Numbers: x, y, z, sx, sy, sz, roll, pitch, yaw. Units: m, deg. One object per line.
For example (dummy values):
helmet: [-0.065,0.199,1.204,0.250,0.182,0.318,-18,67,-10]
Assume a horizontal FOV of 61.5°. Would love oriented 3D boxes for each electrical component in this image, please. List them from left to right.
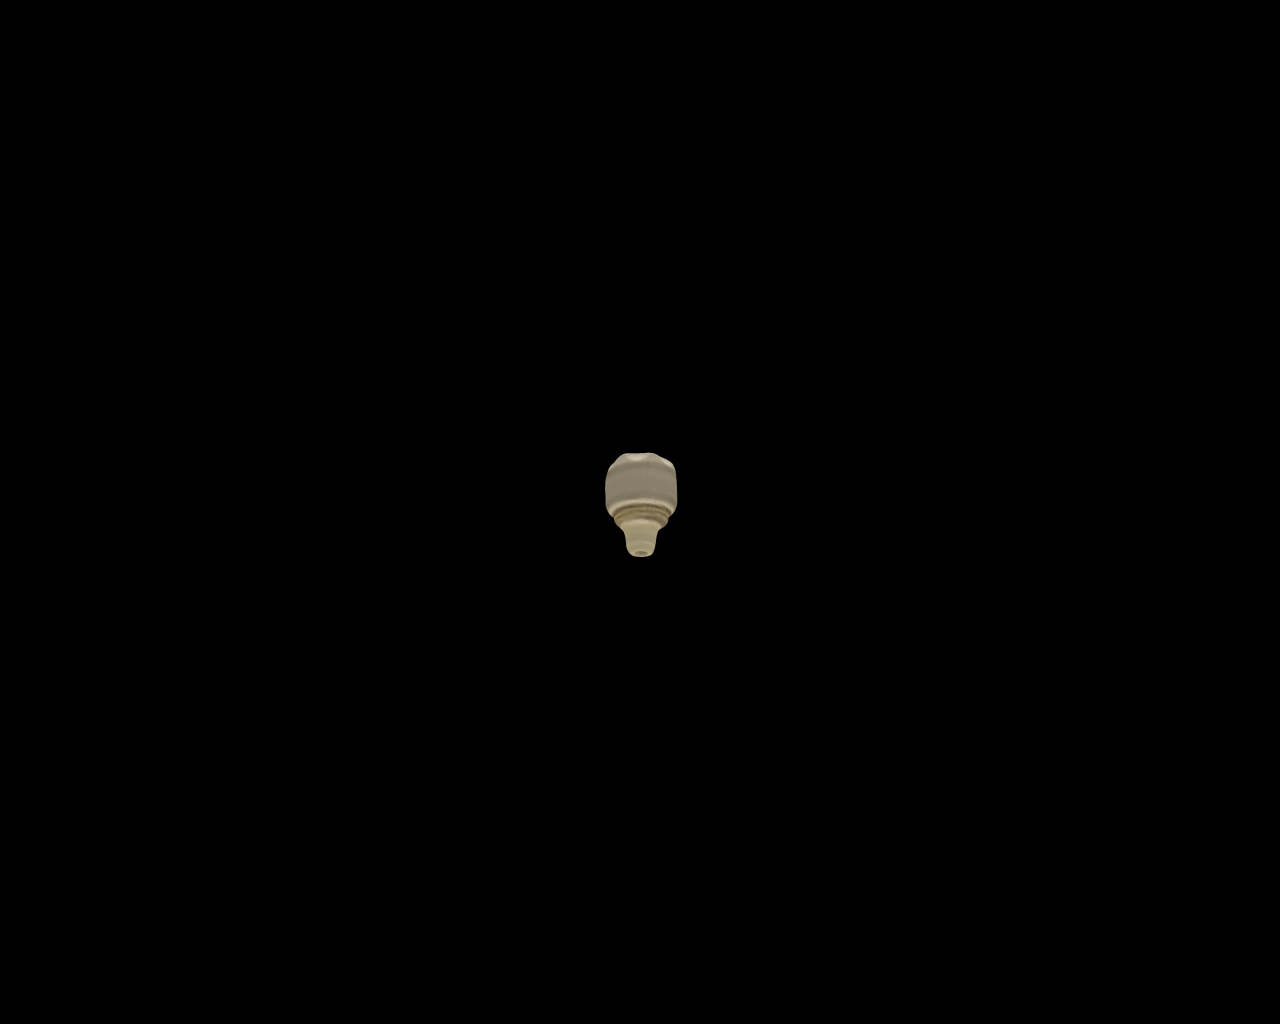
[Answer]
electrical component: [0.001,-0.003,0.650,0.043,0.062,0.043,0,-22,0]
